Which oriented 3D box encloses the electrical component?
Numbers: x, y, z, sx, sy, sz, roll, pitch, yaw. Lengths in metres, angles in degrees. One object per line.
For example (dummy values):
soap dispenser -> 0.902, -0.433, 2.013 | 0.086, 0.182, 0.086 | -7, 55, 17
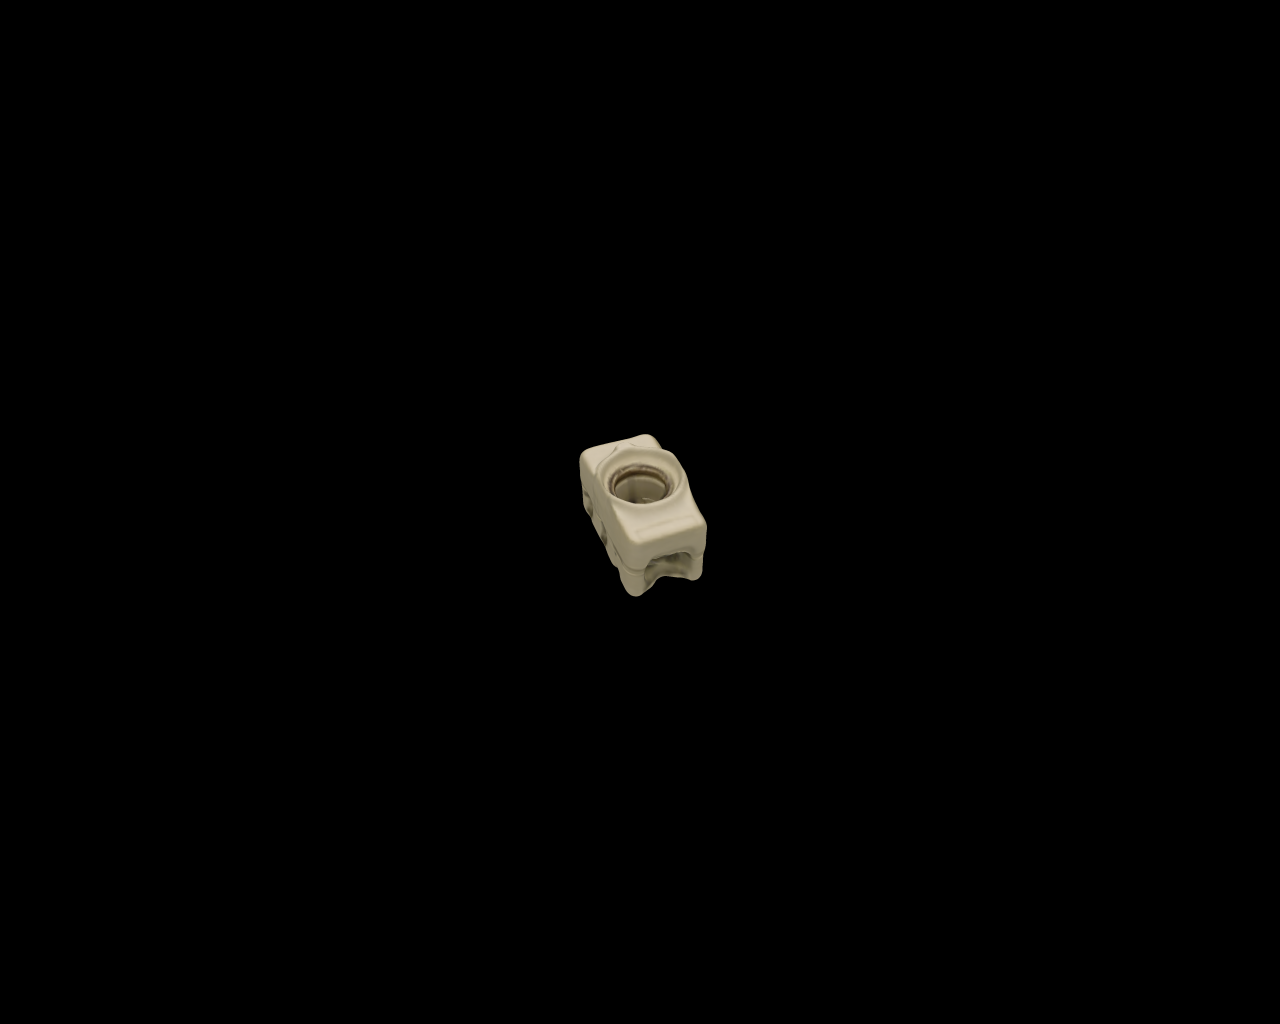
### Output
electrical component -> 0.001, -0.003, 0.650 | 0.050, 0.055, 0.090 | -15, 47, -15
